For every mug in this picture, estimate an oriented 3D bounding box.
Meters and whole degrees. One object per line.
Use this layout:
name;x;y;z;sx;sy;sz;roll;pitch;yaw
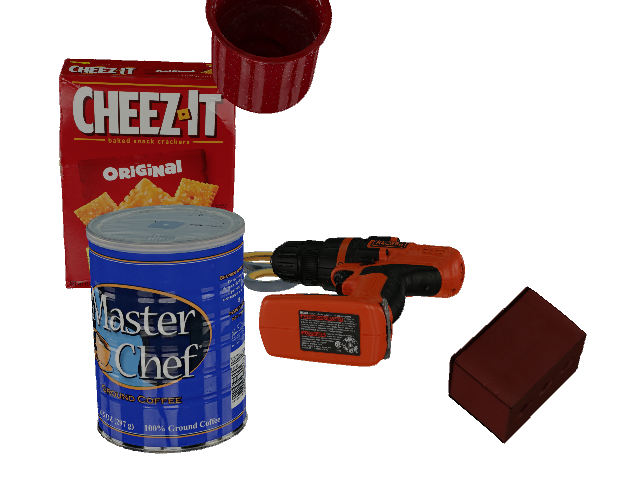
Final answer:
mug;-0.035;-0.159;0.823;0.093;0.117;0.081;37;-24;11

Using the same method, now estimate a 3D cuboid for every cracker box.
cracker box;-0.164;-0.061;1.027;0.164;0.214;0.072;1;23;-8

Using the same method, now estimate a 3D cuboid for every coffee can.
coffee can;-0.100;0.055;0.711;0.103;0.140;0.103;0;15;0

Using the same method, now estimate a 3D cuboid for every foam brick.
foam brick;0.127;0.081;0.696;0.051;0.078;0.053;38;-24;28

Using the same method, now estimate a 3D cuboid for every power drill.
power drill;0.017;0.043;0.918;0.185;0.057;0.187;1;19;21

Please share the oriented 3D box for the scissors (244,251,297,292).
scissors;0.001;0.035;1.167;0.202;0.016;0.096;4;23;5
